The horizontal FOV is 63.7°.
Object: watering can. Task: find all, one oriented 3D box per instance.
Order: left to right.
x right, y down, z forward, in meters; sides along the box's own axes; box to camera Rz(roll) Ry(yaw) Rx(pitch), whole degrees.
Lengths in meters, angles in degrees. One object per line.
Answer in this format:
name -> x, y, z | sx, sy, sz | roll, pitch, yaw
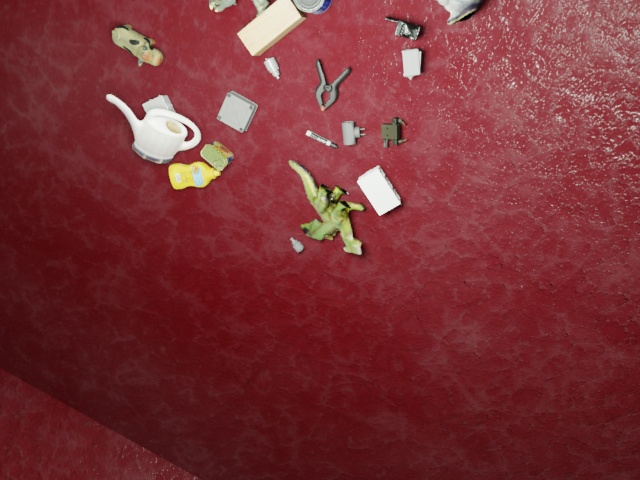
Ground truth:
watering can -> -0.604, -0.389, 1.831 | 0.346, 0.106, 0.220 | 16, 135, -30

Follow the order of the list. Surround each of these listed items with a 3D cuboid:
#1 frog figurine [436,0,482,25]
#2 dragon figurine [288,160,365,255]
frog figurine -> 0.414, -0.754, 1.572 | 0.138, 0.122, 0.159 | -28, 95, -15
dragon figurine -> 0.006, -0.096, 1.898 | 0.411, 0.124, 0.238 | 37, 121, 5
